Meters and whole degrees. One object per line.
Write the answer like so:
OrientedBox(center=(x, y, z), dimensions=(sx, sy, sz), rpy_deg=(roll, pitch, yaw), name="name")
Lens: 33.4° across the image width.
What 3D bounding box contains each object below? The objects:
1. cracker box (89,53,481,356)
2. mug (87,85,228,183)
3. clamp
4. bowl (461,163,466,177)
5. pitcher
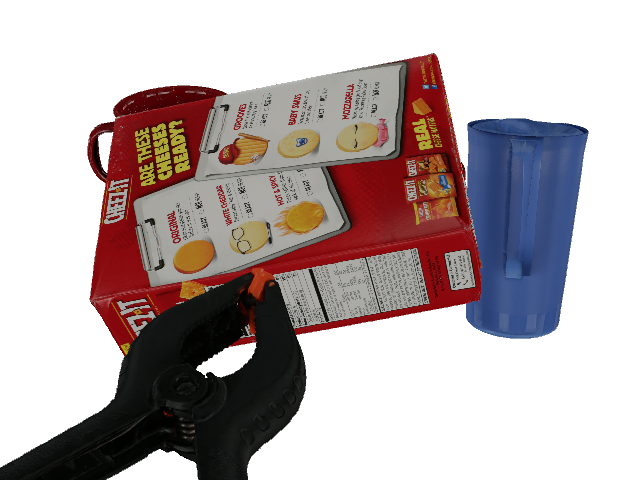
OrientedBox(center=(-0.020, -0.021, 0.646), dimensions=(0.214, 0.164, 0.072), rpy_deg=(-11, -46, 7), name="cracker box")
OrientedBox(center=(-0.124, -0.068, 0.839), dimensions=(0.117, 0.081, 0.093), rpy_deg=(-4, 27, -4), name="mug")
OrientedBox(center=(-0.047, 0.078, 0.431), dimensions=(0.120, 0.039, 0.171), rpy_deg=(25, 48, 18), name="clamp")
OrientedBox(center=(0.049, -0.045, 0.972), dimensions=(0.162, 0.055, 0.162), rpy_deg=(2, 30, -1), name="bowl")
OrientedBox(center=(0.225, -0.014, 1.210), dimensions=(0.149, 0.243, 0.145), rpy_deg=(-8, 17, -33), name="pitcher")
